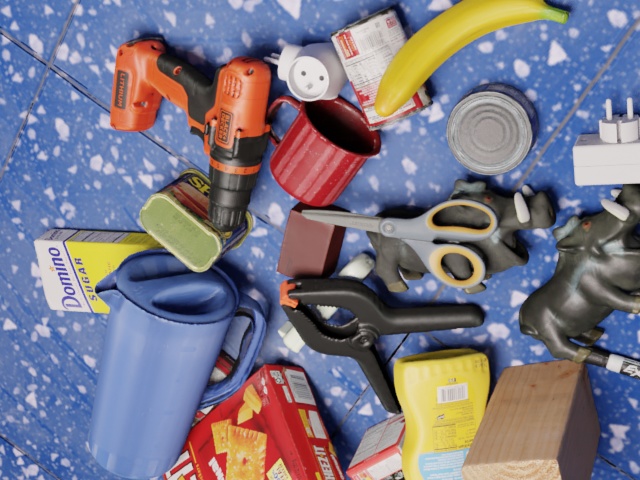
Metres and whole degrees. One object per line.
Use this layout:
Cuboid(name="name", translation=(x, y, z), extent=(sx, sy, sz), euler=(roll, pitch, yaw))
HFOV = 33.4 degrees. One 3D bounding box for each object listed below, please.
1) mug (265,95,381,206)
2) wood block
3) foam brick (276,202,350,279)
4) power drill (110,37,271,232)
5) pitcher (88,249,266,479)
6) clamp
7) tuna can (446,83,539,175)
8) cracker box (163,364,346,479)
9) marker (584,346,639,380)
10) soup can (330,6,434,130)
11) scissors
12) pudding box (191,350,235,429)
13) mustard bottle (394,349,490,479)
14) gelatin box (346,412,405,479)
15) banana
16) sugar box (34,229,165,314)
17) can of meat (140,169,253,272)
Cuboid(name="mug", translation=(-0.007, -0.096, 1.074), extent=(0.117, 0.093, 0.082), euler=(39, 124, 3))
Cuboid(name="wood block", translation=(0.210, 0.203, 1.039), extent=(0.090, 0.205, 0.091), euler=(-10, 106, 24))
Cuboid(name="foam brick", translation=(-0.007, 0.001, 1.132), extent=(0.053, 0.051, 0.078), euler=(21, 116, 14))
Cuboid(name="power drill", translation=(-0.134, -0.119, 1.101), extent=(0.188, 0.057, 0.184), euler=(26, 117, 29))
Cuboid(name="pitcher", translation=(-0.170, 0.143, 1.169), extent=(0.149, 0.144, 0.243), euler=(31, 122, 20))
Cuboid(name="clamp", translation=(0.045, 0.103, 1.123), extent=(0.209, 0.036, 0.165), euler=(20, 121, -16))
Cuboid(name="tuna can", translation=(0.166, -0.107, 1.034), extent=(0.086, 0.033, 0.086), euler=(7, 112, 18))
Cuboid(name="cracker box", translation=(-0.081, 0.265, 1.204), extent=(0.214, 0.072, 0.164), euler=(-43, 52, 28))
Cuboid(name="marker", translation=(0.322, 0.132, 1.075), extent=(0.121, 0.020, 0.020), euler=(17, 115, 14))
Cuboid(name="soup can", translation=(0.059, -0.166, 1.032), extent=(0.069, 0.068, 0.102), euler=(-19, 102, 26))
Cuboid(name="scissors", translation=(0.079, 0.005, 1.047), extent=(0.202, 0.016, 0.096), euler=(-7, 98, 26))
Cuboid(name="pudding box", translation=(-0.155, 0.166, 1.259), extent=(0.090, 0.039, 0.114), euler=(40, 117, 3))
Cuboid(name="mustard bottle", translation=(0.131, 0.212, 1.097), extent=(0.096, 0.058, 0.191), euler=(-6, 94, -17))
Cuboid(name="gelatin box", translation=(0.075, 0.227, 1.166), extent=(0.073, 0.089, 0.030), euler=(-34, 98, 28))
Cuboid(name="banana", translation=(0.126, -0.184, 0.984), extent=(0.198, 0.070, 0.037), euler=(-29, 138, 1))
Cuboid(name="sugar box", translation=(-0.240, 0.038, 1.237), extent=(0.176, 0.048, 0.093), euler=(0, 113, 19))
Cuboid(name="can of meat", translation=(-0.135, -0.021, 1.153), extent=(0.102, 0.083, 0.058), euler=(40, 118, 3))
